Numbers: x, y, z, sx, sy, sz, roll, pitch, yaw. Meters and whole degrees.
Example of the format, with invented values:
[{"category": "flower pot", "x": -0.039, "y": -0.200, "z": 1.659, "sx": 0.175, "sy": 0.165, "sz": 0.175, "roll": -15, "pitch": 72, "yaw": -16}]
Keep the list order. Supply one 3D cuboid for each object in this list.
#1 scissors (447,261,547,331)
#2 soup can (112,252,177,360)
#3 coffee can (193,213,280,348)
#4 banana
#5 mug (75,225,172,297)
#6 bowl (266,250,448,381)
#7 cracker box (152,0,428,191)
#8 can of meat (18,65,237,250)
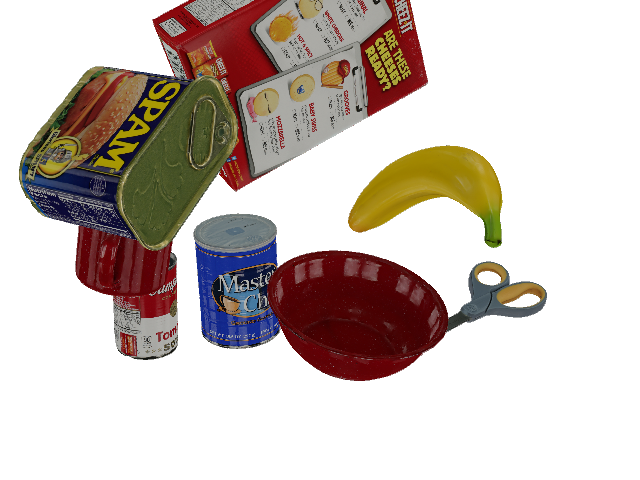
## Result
[{"category": "scissors", "x": 0.156, "y": 0.065, "z": 1.152, "sx": 0.201, "sy": 0.016, "sz": 0.096, "roll": -9, "pitch": 40, "yaw": -29}, {"category": "soup can", "x": -0.185, "y": 0.066, "z": 1.128, "sx": 0.068, "sy": 0.102, "sz": 0.068, "roll": 2, "pitch": 23, "yaw": -1}, {"category": "coffee can", "x": -0.103, "y": 0.050, "z": 1.342, "sx": 0.103, "sy": 0.140, "sz": 0.103, "roll": -1, "pitch": 25, "yaw": 0}, {"category": "banana", "x": 0.077, "y": -0.037, "z": 0.787, "sx": 0.037, "sy": 0.069, "sz": 0.198, "roll": 29, "pitch": -9, "yaw": -24}, {"category": "mug", "x": -0.171, "y": 0.002, "z": 0.925, "sx": 0.093, "sy": 0.081, "sz": 0.117, "roll": 10, "pitch": 22, "yaw": -3}, {"category": "bowl", "x": 0.029, "y": 0.075, "z": 0.946, "sx": 0.162, "sy": 0.055, "sz": 0.162, "roll": 8, "pitch": 31, "yaw": -5}, {"category": "cracker box", "x": -0.023, "y": -0.167, "z": 0.948, "sx": 0.213, "sy": 0.164, "sz": 0.072, "roll": -31, "pitch": 44, "yaw": -12}, {"category": "can of meat", "x": -0.110, "y": -0.051, "z": 0.607, "sx": 0.084, "sy": 0.102, "sz": 0.057, "roll": 13, "pitch": -33, "yaw": 30}]
